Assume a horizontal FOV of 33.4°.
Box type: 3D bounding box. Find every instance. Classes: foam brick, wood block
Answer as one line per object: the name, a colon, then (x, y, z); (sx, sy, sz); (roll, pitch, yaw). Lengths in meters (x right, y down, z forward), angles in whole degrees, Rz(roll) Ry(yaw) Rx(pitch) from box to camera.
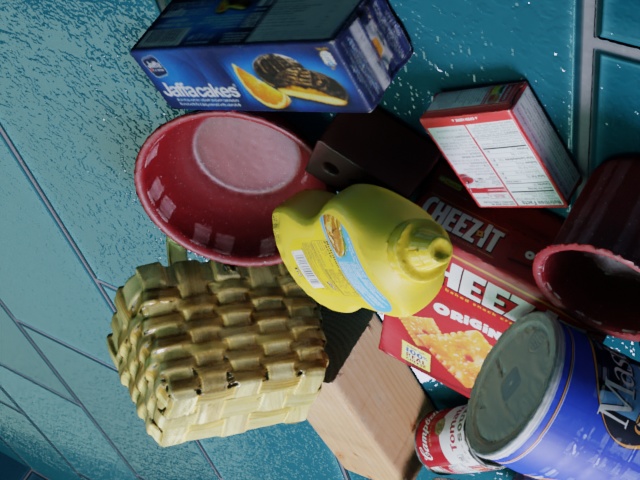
foam brick: (0.038, -0.057, 0.767); (0.078, 0.051, 0.053); (33, 155, 2)
wood block: (0.040, 0.160, 1.100); (0.090, 0.090, 0.206); (11, 146, 39)

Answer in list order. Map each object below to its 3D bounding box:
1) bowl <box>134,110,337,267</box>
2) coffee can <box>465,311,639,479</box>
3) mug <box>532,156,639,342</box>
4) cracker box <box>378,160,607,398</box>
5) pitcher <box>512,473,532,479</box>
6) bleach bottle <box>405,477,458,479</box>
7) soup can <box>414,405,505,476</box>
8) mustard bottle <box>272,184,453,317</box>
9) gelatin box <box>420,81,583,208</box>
bowl: (-0.063, -0.054, 0.848); (0.162, 0.055, 0.162); (5, 134, 5)
coffee can: (0.183, 0.122, 0.707); (0.140, 0.102, 0.103); (27, 156, -13)
mug: (0.194, 0.000, 0.648); (0.093, 0.081, 0.117); (36, 155, -6)
cracker box: (0.136, 0.055, 0.826); (0.164, 0.072, 0.214); (27, 153, 13)
pitcher: (0.256, 0.272, 0.857); (0.243, 0.149, 0.145); (22, -173, 13)
bleach bottle: (0.202, 0.299, 1.108); (0.251, 0.068, 0.103); (17, 152, -2)
soup can: (0.148, 0.199, 1.068); (0.068, 0.068, 0.102); (39, 154, -10)
mustard bottle: (0.035, 0.007, 0.734); (0.096, 0.058, 0.192); (60, 160, -12)
gelatin box: (0.119, -0.060, 0.695); (0.073, 0.030, 0.089); (0, 139, 47)
